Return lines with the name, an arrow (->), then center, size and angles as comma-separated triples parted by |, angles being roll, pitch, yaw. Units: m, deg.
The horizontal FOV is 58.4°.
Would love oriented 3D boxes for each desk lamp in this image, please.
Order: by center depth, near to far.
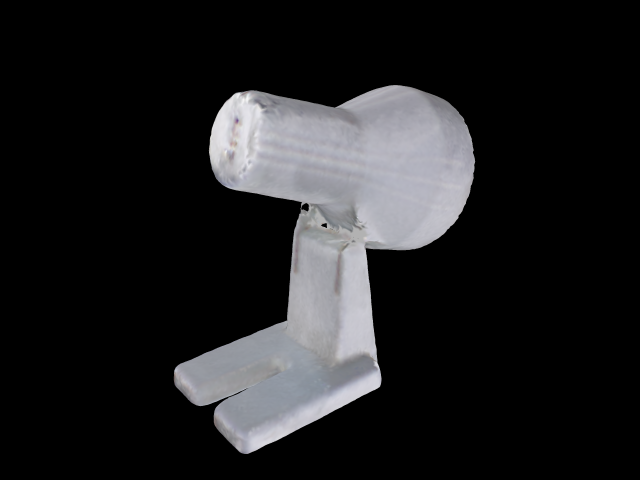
desk lamp -> 0.004, 0.001, 0.400 | 0.204, 0.214, 0.117 | -17, 27, -38
